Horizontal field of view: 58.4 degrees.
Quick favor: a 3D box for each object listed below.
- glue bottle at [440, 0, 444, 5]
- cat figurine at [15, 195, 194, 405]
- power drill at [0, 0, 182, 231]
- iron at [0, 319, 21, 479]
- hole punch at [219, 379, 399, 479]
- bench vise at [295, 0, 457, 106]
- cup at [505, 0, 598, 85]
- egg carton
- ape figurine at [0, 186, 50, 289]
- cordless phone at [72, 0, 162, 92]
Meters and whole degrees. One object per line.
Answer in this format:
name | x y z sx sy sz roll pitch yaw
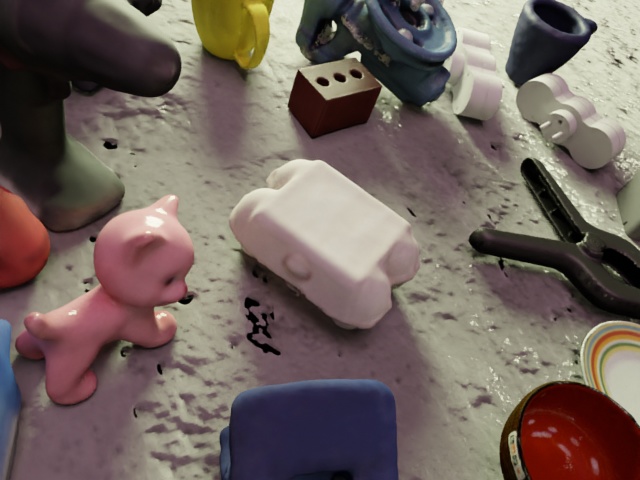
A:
glue bottle | 0.127 -0.321 0.688 0.037 0.173 0.078 -28 67 -33
cat figurine | -0.132 0.030 0.370 0.067 0.117 0.128 42 52 14
power drill | -0.186 -0.106 0.394 0.229 0.208 0.076 39 52 12
iron | -0.216 0.131 0.249 0.119 0.141 0.258 3 53 -17
hole punch | -0.003 0.143 0.346 0.109 0.091 0.101 1 54 -19
bench vise | 0.067 -0.260 0.591 0.207 0.219 0.121 16 51 -7
cup | 0.294 -0.250 0.744 0.118 0.095 0.091 -9 58 -25
egg carton | 0.004 0.002 0.470 0.150 0.069 0.107 36 51 9
ape figurine | -0.225 -0.011 0.384 0.076 0.092 0.078 20 50 -3
cordless phone | -0.205 -0.242 0.505 0.094 0.185 0.148 28 50 3
